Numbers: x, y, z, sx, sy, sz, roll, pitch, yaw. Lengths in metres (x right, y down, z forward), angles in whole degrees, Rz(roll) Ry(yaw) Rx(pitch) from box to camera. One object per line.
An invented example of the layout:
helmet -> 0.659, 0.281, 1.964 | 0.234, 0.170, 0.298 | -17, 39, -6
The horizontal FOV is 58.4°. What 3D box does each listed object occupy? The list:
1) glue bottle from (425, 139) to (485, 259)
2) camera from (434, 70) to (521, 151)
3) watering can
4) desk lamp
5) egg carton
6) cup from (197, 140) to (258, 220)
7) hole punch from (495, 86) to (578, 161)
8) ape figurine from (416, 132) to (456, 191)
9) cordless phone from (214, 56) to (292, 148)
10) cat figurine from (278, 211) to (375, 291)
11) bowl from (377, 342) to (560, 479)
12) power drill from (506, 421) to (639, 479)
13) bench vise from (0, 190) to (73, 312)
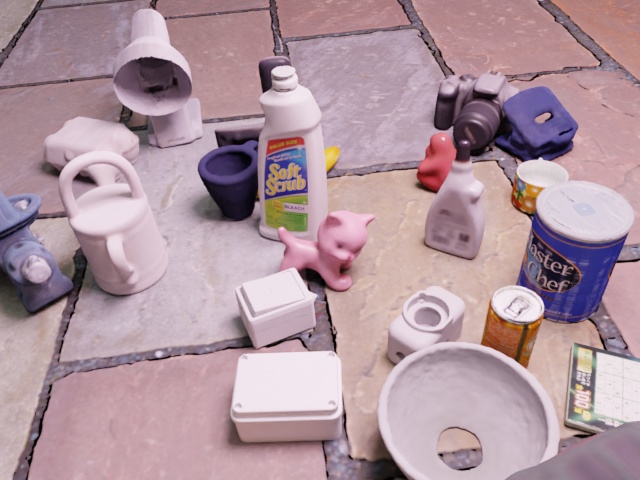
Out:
glue bottle -> 0.179, -0.054, 0.742 | 0.078, 0.173, 0.037 | 19, 48, 24
camera -> 0.258, -0.222, 0.970 | 0.142, 0.101, 0.137 | 17, 47, 21
watering can -> -0.272, -0.033, 0.739 | 0.101, 0.194, 0.172 | -34, 50, -28
desk lamp -> -0.274, -0.266, 0.977 | 0.118, 0.214, 0.203 | -10, 43, -6
egg carton -> -0.388, -0.154, 0.971 | 0.150, 0.069, 0.107 | 11, 45, 16
cup -> -0.123, -0.088, 0.859 | 0.091, 0.095, 0.118 | 16, 46, 21
hole punch -> 0.358, -0.189, 0.934 | 0.109, 0.091, 0.100 | -25, 46, -21
ape figurine -> 0.185, -0.124, 0.877 | 0.078, 0.092, 0.076 | -18, 44, -14
cordless phone -> -0.101, -0.208, 0.921 | 0.147, 0.185, 0.094 | -8, 43, -4
cat figurine -> 0.007, 0.003, 0.734 | 0.127, 0.118, 0.067 | 0, 43, 5
bowl -> 0.138, 0.187, 0.556 | 0.167, 0.075, 0.167 | -2, 43, 2
power drill -> 0.159, 0.226, 0.413 | 0.230, 0.209, 0.075 | -24, 46, -20
bench vise -> -0.396, -0.031, 0.727 | 0.206, 0.220, 0.122 | 18, 47, 23
